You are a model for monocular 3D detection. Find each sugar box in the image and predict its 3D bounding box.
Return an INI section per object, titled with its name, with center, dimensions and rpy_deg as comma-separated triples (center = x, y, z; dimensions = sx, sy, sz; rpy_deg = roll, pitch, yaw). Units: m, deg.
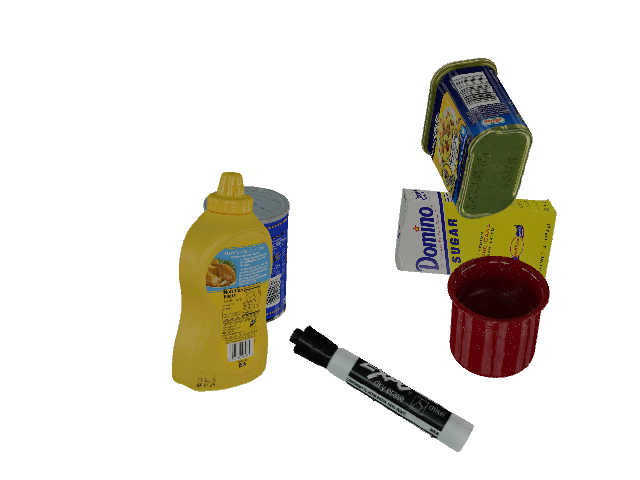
[sugar box]
center = 0.179, -0.005, 1.249
dimensions = 0.176, 0.093, 0.048
rpy_deg = 3, 22, -3

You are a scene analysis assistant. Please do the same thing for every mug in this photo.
[mug]
center = 0.161, 0.067, 1.012
dimensions = 0.093, 0.081, 0.117
rpy_deg = -10, 40, -10

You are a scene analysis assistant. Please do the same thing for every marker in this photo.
[marker]
center = 0.035, 0.087, 0.639
dimensions = 0.121, 0.020, 0.020
rpy_deg = 30, 5, 9

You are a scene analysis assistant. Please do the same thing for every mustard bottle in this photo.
[mustard bottle]
center = -0.085, 0.034, 0.960
dimensions = 0.058, 0.192, 0.096
rpy_deg = 16, 17, 41

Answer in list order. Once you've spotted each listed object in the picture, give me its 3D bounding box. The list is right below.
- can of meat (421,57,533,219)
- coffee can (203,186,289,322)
[can of meat]
center = 0.125, -0.080, 0.860
dimensions = 0.057, 0.084, 0.102
rpy_deg = -10, -41, -12
[coffee can]
center = -0.090, 0.018, 1.300
dimensions = 0.103, 0.140, 0.103
rpy_deg = 2, 25, -1
